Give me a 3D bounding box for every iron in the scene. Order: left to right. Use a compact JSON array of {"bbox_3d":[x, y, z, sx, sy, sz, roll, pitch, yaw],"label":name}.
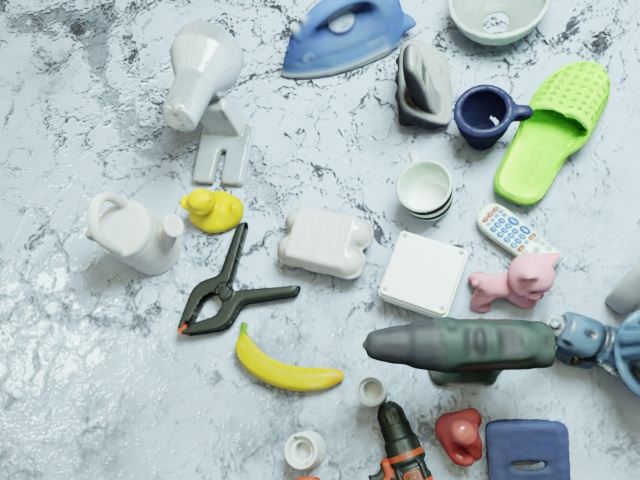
[{"bbox_3d":[0.031,-0.381,1.008,0.258,0.142,0.118,-24,68,5],"label":"iron"}]

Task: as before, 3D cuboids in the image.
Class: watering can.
[{"bbox_3d":[-0.308,-0.017,0.942,0.173,0.194,0.101,-24,68,5],"label":"watering can"}]

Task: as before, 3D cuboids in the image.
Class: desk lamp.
[{"bbox_3d":[-0.187,-0.226,0.971,0.117,0.214,0.203,4,73,15],"label":"desk lamp"}]

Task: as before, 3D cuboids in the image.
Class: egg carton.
[{"bbox_3d":[0.009,0.003,0.926,0.150,0.069,0.107,11,75,17],"label":"egg carton"}]

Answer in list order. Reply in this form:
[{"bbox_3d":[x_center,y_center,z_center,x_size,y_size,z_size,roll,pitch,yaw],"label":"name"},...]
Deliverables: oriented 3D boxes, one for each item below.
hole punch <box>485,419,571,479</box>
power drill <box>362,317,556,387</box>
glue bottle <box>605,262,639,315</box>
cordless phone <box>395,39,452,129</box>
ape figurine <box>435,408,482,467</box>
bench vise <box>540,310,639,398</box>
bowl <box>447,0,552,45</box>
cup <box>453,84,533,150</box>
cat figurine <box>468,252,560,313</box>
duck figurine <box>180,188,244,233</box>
[{"bbox_3d":[0.275,0.288,0.755,0.108,0.091,0.101,-5,71,12],"label":"hole punch"},{"bbox_3d":[0.184,0.149,0.760,0.229,0.209,0.075,-6,71,12],"label":"power drill"},{"bbox_3d":[0.427,0.048,0.753,0.037,0.173,0.078,40,85,22],"label":"glue bottle"},{"bbox_3d":[0.162,-0.275,0.917,0.094,0.185,0.147,-5,71,13],"label":"cordless phone"},{"bbox_3d":[0.194,0.265,0.782,0.076,0.092,0.078,31,82,21],"label":"ape figurine"},{"bbox_3d":[0.386,0.140,0.707,0.207,0.220,0.121,-2,72,13],"label":"bench vise"},{"bbox_3d":[0.305,-0.395,0.981,0.167,0.075,0.167,-4,71,13],"label":"bowl"},{"bbox_3d":[0.273,-0.186,0.910,0.117,0.095,0.092,0,72,14],"label":"cup"},{"bbox_3d":[0.276,0.057,0.817,0.127,0.118,0.067,-9,70,11],"label":"cat figurine"},{"bbox_3d":[-0.189,-0.059,0.986,0.104,0.086,0.077,3,73,15],"label":"duck figurine"}]
